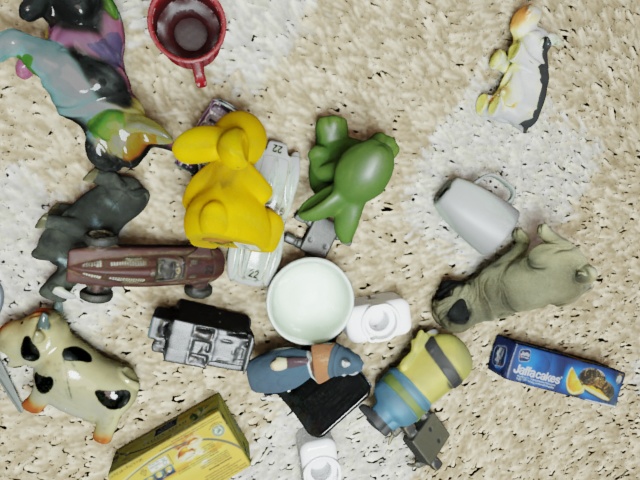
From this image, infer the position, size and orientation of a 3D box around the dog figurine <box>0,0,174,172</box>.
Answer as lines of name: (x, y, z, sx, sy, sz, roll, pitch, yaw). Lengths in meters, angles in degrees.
dog figurine: (-0.256, -0.193, 0.652, 0.219, 0.108, 0.191, 34, 82, -10)

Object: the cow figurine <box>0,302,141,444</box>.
cow figurine: (-0.329, 0.165, 0.704, 0.195, 0.085, 0.127, 31, 97, -10)

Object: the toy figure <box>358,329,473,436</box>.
toy figure: (0.144, 0.211, 0.789, 0.180, 0.082, 0.089, -44, 63, -11)

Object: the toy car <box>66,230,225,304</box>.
toy car: (-0.214, 0.034, 0.689, 0.202, 0.053, 0.089, 1, 108, -39)

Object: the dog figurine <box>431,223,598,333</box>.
dog figurine: (0.268, 0.078, 0.761, 0.190, 0.172, 0.121, -34, 91, -12)

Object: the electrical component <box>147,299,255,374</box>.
electrical component: (-0.158, 0.124, 0.714, 0.134, 0.115, 0.058, 14, 92, -13)

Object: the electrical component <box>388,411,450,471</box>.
electrical component: (0.154, 0.306, 0.832, 0.102, 0.045, 0.078, 49, 59, -15)

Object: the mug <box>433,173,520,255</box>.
mug: (0.228, -0.051, 0.781, 0.107, 0.081, 0.109, 35, 91, -4)

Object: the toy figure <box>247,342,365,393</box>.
toy figure: (-0.019, 0.167, 0.716, 0.155, 0.064, 0.057, -12, 88, 2)

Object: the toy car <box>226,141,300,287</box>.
toy car: (-0.079, -0.035, 0.737, 0.073, 0.056, 0.201, 12, 95, -11)

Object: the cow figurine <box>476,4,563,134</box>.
cow figurine: (0.299, -0.244, 0.773, 0.098, 0.068, 0.167, 16, 97, -17)

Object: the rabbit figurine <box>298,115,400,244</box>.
rabbit figurine: (0.033, -0.085, 0.693, 0.121, 0.170, 0.159, 29, 91, -12)

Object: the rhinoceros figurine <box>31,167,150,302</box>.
rhinoceros figurine: (-0.302, -0.008, 0.698, 0.112, 0.073, 0.190, 39, 87, -23)

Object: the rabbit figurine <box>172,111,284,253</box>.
rabbit figurine: (-0.113, -0.080, 0.646, 0.122, 0.162, 0.173, 7, 76, 16)

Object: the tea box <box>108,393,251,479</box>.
tea box: (-0.193, 0.305, 0.754, 0.170, 0.068, 0.098, -27, 102, -7)

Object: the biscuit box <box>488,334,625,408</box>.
biscuit box: (0.371, 0.205, 0.846, 0.203, 0.063, 0.059, 16, 92, -12)

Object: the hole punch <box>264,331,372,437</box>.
hole punch: (0.005, 0.207, 0.778, 0.142, 0.092, 0.116, -41, 73, -1)

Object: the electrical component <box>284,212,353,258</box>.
electrical component: (-0.002, -0.002, 0.773, 0.094, 0.021, 0.063, 25, 92, -13)
